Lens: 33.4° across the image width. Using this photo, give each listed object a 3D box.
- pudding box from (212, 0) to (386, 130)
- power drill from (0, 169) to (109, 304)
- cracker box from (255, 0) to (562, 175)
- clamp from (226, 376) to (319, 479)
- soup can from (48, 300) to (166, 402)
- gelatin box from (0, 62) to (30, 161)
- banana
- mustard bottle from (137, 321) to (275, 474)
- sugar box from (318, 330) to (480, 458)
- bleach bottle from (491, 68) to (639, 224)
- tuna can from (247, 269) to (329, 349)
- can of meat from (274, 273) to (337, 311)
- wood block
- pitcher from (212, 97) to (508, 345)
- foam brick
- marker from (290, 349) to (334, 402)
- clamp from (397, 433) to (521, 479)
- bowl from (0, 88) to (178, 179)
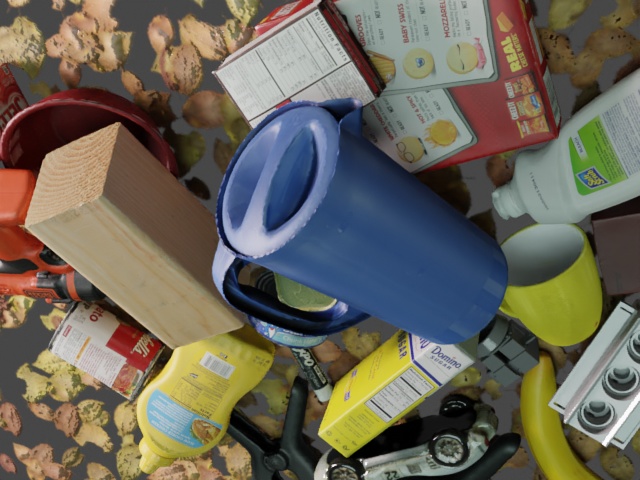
[{"bbox_3d":[-0.017,-0.131,0.864,0.114,0.039,0.090,-27,106,25],"label":"pudding box"},{"bbox_3d":[-0.268,0.004,1.020,0.184,0.057,0.187,0,150,15],"label":"power drill"},{"bbox_3d":[0.077,-0.143,0.894,0.214,0.072,0.164,-13,112,22],"label":"cracker box"},{"bbox_3d":[-0.037,0.220,1.133,0.120,0.039,0.171,-22,107,29],"label":"clamp"},{"bbox_3d":[-0.221,0.113,1.107,0.102,0.068,0.069,31,120,-2],"label":"soup can"},{"bbox_3d":[-0.308,-0.116,0.997,0.030,0.089,0.073,-13,114,27],"label":"gelatin box"},{"bbox_3d":[0.240,0.198,1.053,0.069,0.037,0.197,-35,108,2],"label":"banana"},{"bbox_3d":[-0.132,0.164,1.093,0.096,0.058,0.192,31,107,-9],"label":"mustard bottle"},{"bbox_3d":[0.077,0.127,1.023,0.048,0.093,0.176,39,119,-9],"label":"sugar box"},{"bbox_3d":[0.251,-0.087,0.878,0.251,0.067,0.102,-27,77,32],"label":"bleach bottle"},{"bbox_3d":[-0.026,0.065,1.021,0.086,0.086,0.034,22,122,2],"label":"tuna can"},{"bbox_3d":[-0.007,0.001,0.983,0.057,0.083,0.102,-2,117,16],"label":"can of meat"},{"bbox_3d":[-0.159,0.002,0.976,0.090,0.091,0.206,-19,135,25],"label":"wood block"},{"bbox_3d":[0.037,0.006,0.873,0.149,0.145,0.242,-17,144,42],"label":"pitcher"},{"bbox_3d":[0.269,0.002,0.931,0.053,0.051,0.078,-8,115,19],"label":"foam brick"},{"bbox_3d":[-0.020,0.111,1.082,0.020,0.020,0.121,-21,110,23],"label":"marker"},{"bbox_3d":[0.148,0.285,1.119,0.210,0.036,0.164,-22,116,27],"label":"clamp"},{"bbox_3d":[-0.209,-0.088,0.988,0.162,0.055,0.162,2,139,2],"label":"bowl"}]
